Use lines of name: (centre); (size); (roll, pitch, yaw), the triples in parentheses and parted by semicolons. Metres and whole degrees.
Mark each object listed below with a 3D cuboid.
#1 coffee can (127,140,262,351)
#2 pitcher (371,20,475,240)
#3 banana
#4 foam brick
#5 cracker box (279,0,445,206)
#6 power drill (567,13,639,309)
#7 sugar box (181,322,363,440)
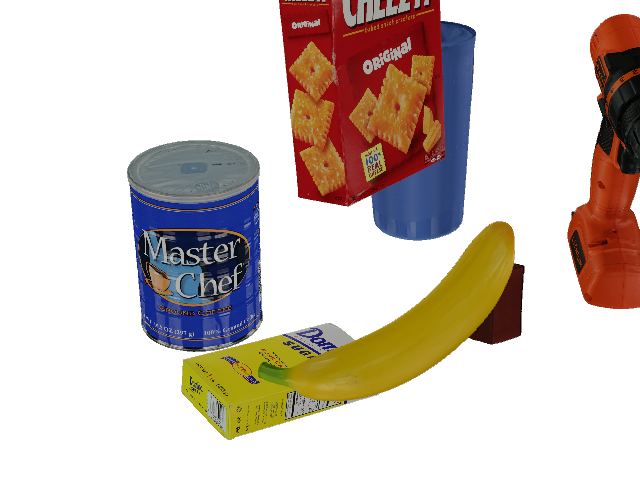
coffee can: (-0.099, 0.003, 0.861); (0.103, 0.140, 0.103); (0, 29, 0)
pitcher: (0.120, -0.132, 1.249); (0.149, 0.243, 0.145); (-5, 25, -4)
banana: (0.058, 0.050, 0.674); (0.197, 0.037, 0.070); (-29, 53, -16)
foam brick: (0.175, 0.062, 1.107); (0.051, 0.078, 0.053); (-14, 19, -42)
cracker box: (0.045, -0.158, 0.990); (0.072, 0.214, 0.163); (13, 27, 38)
power drill: (0.221, -0.045, 0.760); (0.057, 0.188, 0.184); (2, 36, 4)
sugar box: (-0.037, 0.133, 1.042); (0.175, 0.048, 0.093); (-14, 32, -32)
